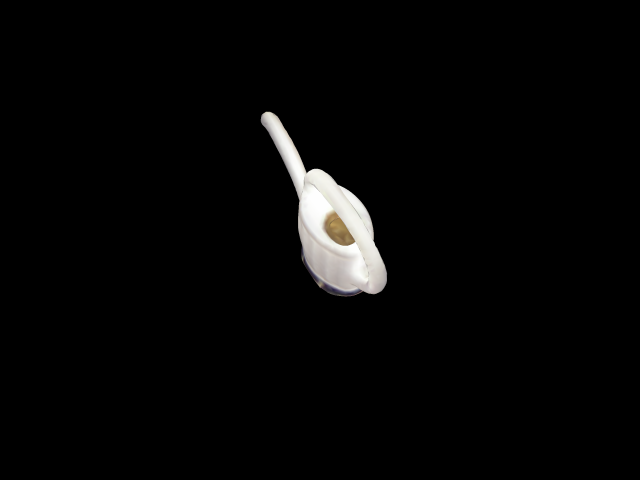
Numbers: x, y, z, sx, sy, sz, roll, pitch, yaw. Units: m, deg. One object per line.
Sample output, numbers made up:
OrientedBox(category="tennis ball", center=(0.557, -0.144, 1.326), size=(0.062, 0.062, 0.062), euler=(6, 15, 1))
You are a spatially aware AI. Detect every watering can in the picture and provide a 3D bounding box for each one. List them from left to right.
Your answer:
OrientedBox(category="watering can", center=(0.003, -0.043, 0.850), size=(0.105, 0.353, 0.219), euler=(-26, -29, -15))
